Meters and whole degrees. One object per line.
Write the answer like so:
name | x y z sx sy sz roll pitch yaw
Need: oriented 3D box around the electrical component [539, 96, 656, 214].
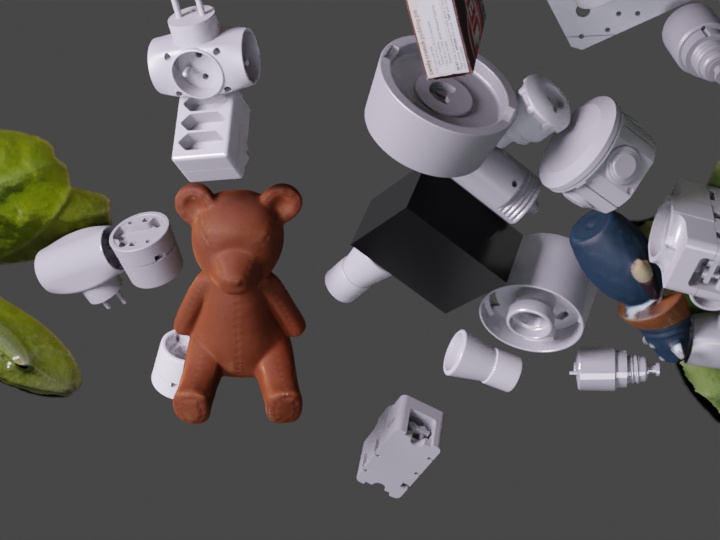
electrical component | 0.178 -0.086 0.811 0.051 0.080 0.080 32 127 -21

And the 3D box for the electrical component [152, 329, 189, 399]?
electrical component | -0.170 0.090 1.038 0.055 0.055 0.047 16 126 -2

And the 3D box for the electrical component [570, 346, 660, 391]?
electrical component | 0.228 0.088 0.964 0.078 0.040 0.040 0 128 11

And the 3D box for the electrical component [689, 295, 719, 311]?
electrical component | 0.289 0.004 0.881 0.040 0.046 0.040 6 129 7

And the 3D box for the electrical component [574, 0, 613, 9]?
electrical component | 0.167 -0.229 0.724 0.079 0.044 0.077 -26 123 17

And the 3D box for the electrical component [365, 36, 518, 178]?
electrical component | 0.055 -0.116 0.797 0.108 0.108 0.060 21 135 -6

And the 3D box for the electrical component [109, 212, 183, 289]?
electrical component | -0.188 -0.017 0.957 0.055 0.055 0.047 -5 130 15

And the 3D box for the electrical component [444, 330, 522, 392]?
electrical component | 0.115 0.086 0.985 0.065 0.044 0.044 21 129 -12

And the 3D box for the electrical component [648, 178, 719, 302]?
electrical component | 0.260 -0.025 0.835 0.056 0.089 0.050 14 129 0

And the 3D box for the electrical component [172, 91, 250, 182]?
electrical component | -0.113 -0.101 0.873 0.047 0.065 0.076 -3 156 14

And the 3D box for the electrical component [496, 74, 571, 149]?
electrical component | 0.126 -0.116 0.821 0.048 0.048 0.062 38 133 -18

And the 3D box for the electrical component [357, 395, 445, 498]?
electrical component | 0.041 0.170 1.057 0.050 0.055 0.089 27 128 -10

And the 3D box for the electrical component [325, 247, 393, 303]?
electrical component | 0.000 0.000 0.941 0.044 0.044 0.065 36 131 -17

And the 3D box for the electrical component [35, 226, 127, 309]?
electrical component | -0.245 0.004 0.991 0.077 0.043 0.079 -17 123 23

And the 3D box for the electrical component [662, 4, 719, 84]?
electrical component | 0.240 -0.154 0.749 0.040 0.078 0.040 -4 130 -5

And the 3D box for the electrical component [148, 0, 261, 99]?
electrical component | -0.124 -0.176 0.823 0.077 0.044 0.079 -3 127 14

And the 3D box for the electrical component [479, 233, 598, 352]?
electrical component | 0.153 0.023 0.927 0.099 0.064 0.099 13 142 10

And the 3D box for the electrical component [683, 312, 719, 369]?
electrical component | 0.321 0.050 0.912 0.077 0.044 0.079 7 129 6

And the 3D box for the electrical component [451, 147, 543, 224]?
electrical component | 0.111 -0.072 0.859 0.081 0.043 0.043 36 126 -17
